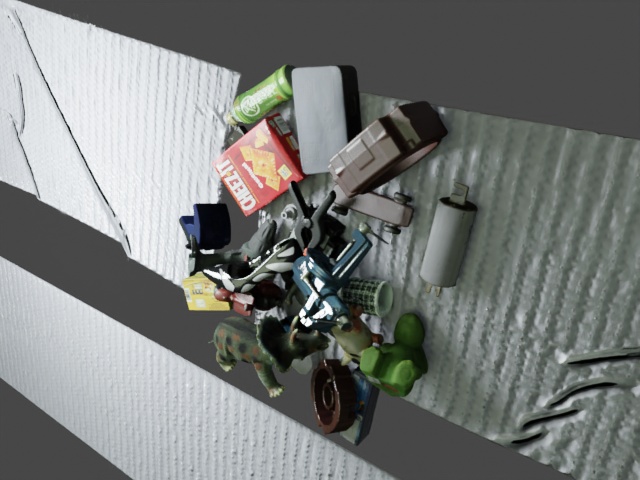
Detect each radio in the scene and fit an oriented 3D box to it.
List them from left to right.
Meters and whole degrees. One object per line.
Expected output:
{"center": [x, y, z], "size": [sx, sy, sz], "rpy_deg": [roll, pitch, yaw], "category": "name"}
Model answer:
{"center": [0.019, -0.260, 1.164], "size": [0.131, 0.073, 0.229], "rpy_deg": [3, 107, 34], "category": "radio"}

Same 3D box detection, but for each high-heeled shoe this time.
{"center": [-0.164, 0.048, 1.272], "size": [0.249, 0.086, 0.145], "rpy_deg": [7, 119, 5], "category": "high-heeled shoe"}

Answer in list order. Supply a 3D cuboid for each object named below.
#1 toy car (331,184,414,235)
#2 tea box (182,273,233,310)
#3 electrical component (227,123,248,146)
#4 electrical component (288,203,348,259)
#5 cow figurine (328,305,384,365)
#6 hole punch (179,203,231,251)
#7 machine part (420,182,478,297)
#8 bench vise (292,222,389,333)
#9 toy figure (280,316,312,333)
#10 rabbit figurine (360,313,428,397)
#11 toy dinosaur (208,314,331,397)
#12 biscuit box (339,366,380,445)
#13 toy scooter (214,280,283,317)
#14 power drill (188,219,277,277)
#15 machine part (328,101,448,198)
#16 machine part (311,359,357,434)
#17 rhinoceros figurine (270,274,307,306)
{"center": [0.112, -0.077, 1.164], "size": [0.202, 0.053, 0.089], "rpy_deg": [21, 98, 29], "category": "toy car"}
{"center": [-0.301, 0.143, 1.512], "size": [0.170, 0.068, 0.098], "rpy_deg": [-3, 103, 35], "category": "tea box"}
{"center": [-0.204, -0.252, 1.354], "size": [0.063, 0.021, 0.094], "rpy_deg": [-39, 82, 37], "category": "electrical component"}
{"center": [-0.003, -0.004, 1.264], "size": [0.134, 0.058, 0.114], "rpy_deg": [39, 125, 19], "category": "electrical component"}
{"center": [0.076, 0.229, 1.224], "size": [0.127, 0.085, 0.194], "rpy_deg": [-1, 134, 47], "category": "cow figurine"}
{"center": [-0.294, -0.037, 1.419], "size": [0.092, 0.142, 0.116], "rpy_deg": [-39, 69, 33], "category": "hole punch"}
{"center": [0.256, 0.005, 1.072], "size": [0.079, 0.079, 0.243], "rpy_deg": [23, 115, 28], "category": "machine part"}
{"center": [0.036, 0.072, 1.139], "size": [0.240, 0.128, 0.224], "rpy_deg": [-51, 33, 12], "category": "bench vise"}
{"center": [-0.104, 0.248, 1.391], "size": [0.180, 0.089, 0.082], "rpy_deg": [-27, 82, 40], "category": "toy figure"}
{"center": [0.187, 0.247, 1.161], "size": [0.121, 0.170, 0.158], "rpy_deg": [12, 152, 34], "category": "rabbit figurine"}
{"center": [-0.172, 0.240, 1.274], "size": [0.405, 0.131, 0.191], "rpy_deg": [7, 125, 36], "category": "toy dinosaur"}
{"center": [0.101, 0.396, 1.308], "size": [0.059, 0.063, 0.202], "rpy_deg": [24, 116, 28], "category": "biscuit box"}
{"center": [-0.164, 0.146, 1.336], "size": [0.135, 0.184, 0.075], "rpy_deg": [26, 108, 57], "category": "toy scooter"}
{"center": [-0.228, 0.031, 1.362], "size": [0.086, 0.207, 0.231], "rpy_deg": [-116, 35, -44], "category": "power drill"}
{"center": [0.131, -0.170, 1.029], "size": [0.201, 0.201, 0.087], "rpy_deg": [-37, 86, 37], "category": "machine part"}
{"center": [0.033, 0.376, 1.298], "size": [0.179, 0.056, 0.179], "rpy_deg": [-178, 90, -69], "category": "machine part"}
{"center": [-0.041, 0.104, 1.320], "size": [0.190, 0.073, 0.112], "rpy_deg": [49, 115, 16], "category": "rhinoceros figurine"}
